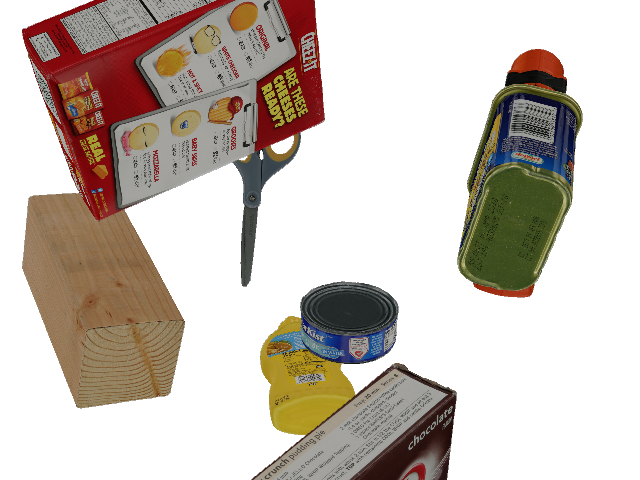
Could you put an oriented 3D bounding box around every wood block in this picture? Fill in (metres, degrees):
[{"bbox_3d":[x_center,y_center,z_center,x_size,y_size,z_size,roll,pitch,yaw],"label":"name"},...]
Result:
[{"bbox_3d":[-0.208,0.048,0.995,0.090,0.091,0.206,-4,36,-29],"label":"wood block"}]

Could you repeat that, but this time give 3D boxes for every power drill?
[{"bbox_3d":[0.168,-0.049,0.895,0.057,0.188,0.184,11,32,10],"label":"power drill"}]

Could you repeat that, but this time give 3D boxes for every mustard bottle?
[{"bbox_3d":[-0.021,0.147,1.251,0.096,0.058,0.192,-7,30,-7],"label":"mustard bottle"}]

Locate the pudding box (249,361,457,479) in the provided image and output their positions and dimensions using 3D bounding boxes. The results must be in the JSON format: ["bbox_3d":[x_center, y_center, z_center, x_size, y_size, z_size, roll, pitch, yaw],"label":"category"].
[{"bbox_3d":[0.011,0.119,0.461,0.039,0.090,0.113,25,41,30],"label":"pudding box"}]

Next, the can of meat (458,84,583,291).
[{"bbox_3d":[0.123,-0.031,0.662,0.057,0.102,0.084,15,43,4],"label":"can of meat"}]

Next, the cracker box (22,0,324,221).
[{"bbox_3d":[-0.109,-0.128,0.842,0.213,0.072,0.164,-26,-35,-15],"label":"cracker box"}]

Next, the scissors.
[{"bbox_3d":[-0.058,-0.055,1.173,0.096,0.202,0.016,-9,-8,-13],"label":"scissors"}]

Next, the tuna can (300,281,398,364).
[{"bbox_3d":[0.025,0.071,0.933,0.086,0.034,0.086,1,28,-1],"label":"tuna can"}]
